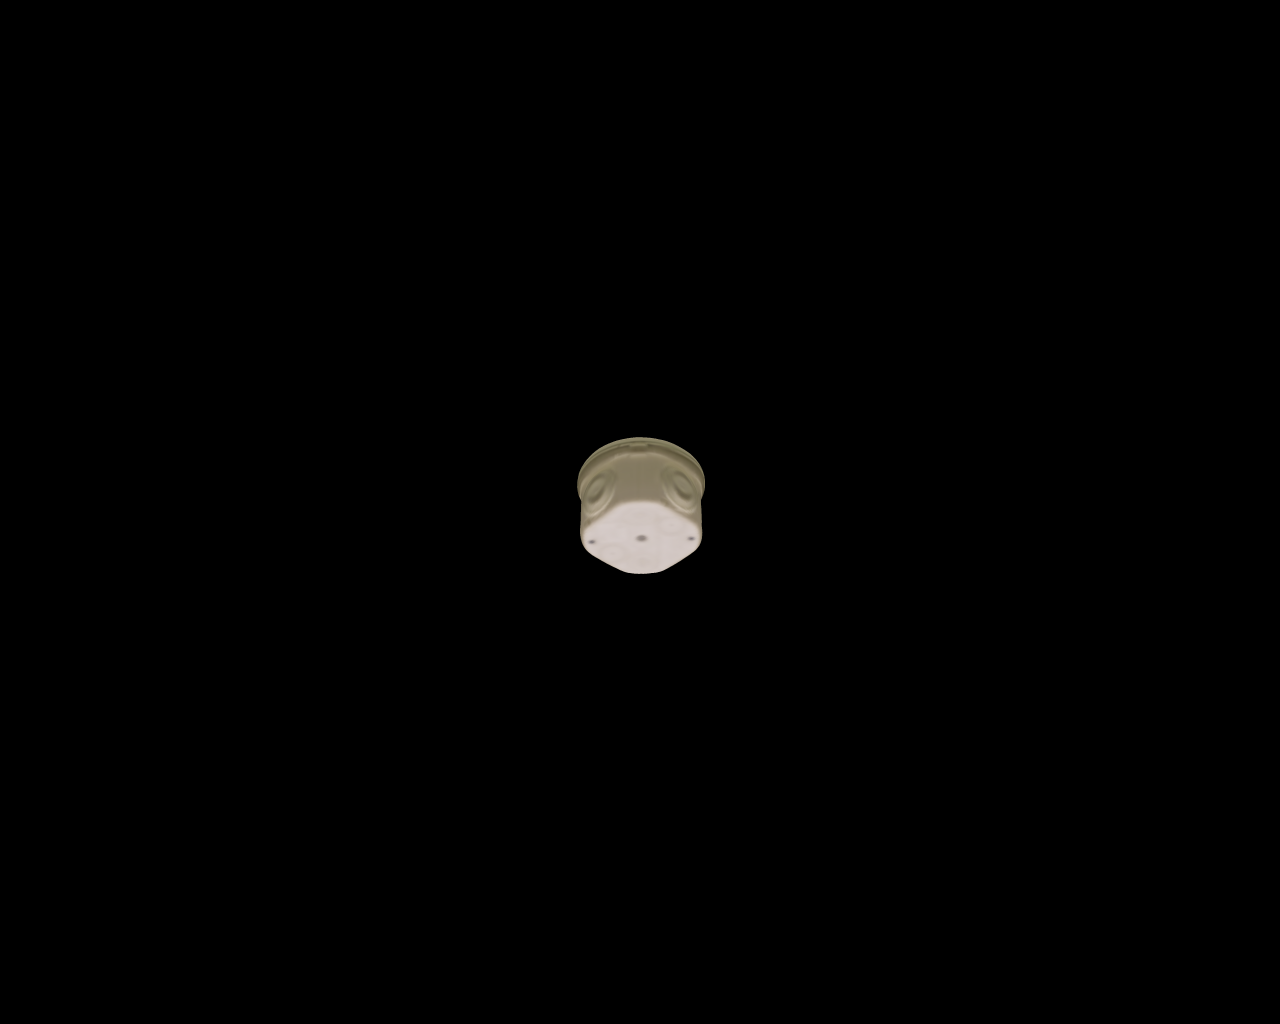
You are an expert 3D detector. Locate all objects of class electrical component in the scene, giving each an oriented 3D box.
[{"bbox_3d":[0.001,-0.003,0.650,0.080,0.051,0.080,0,-40,0],"label":"electrical component"}]
